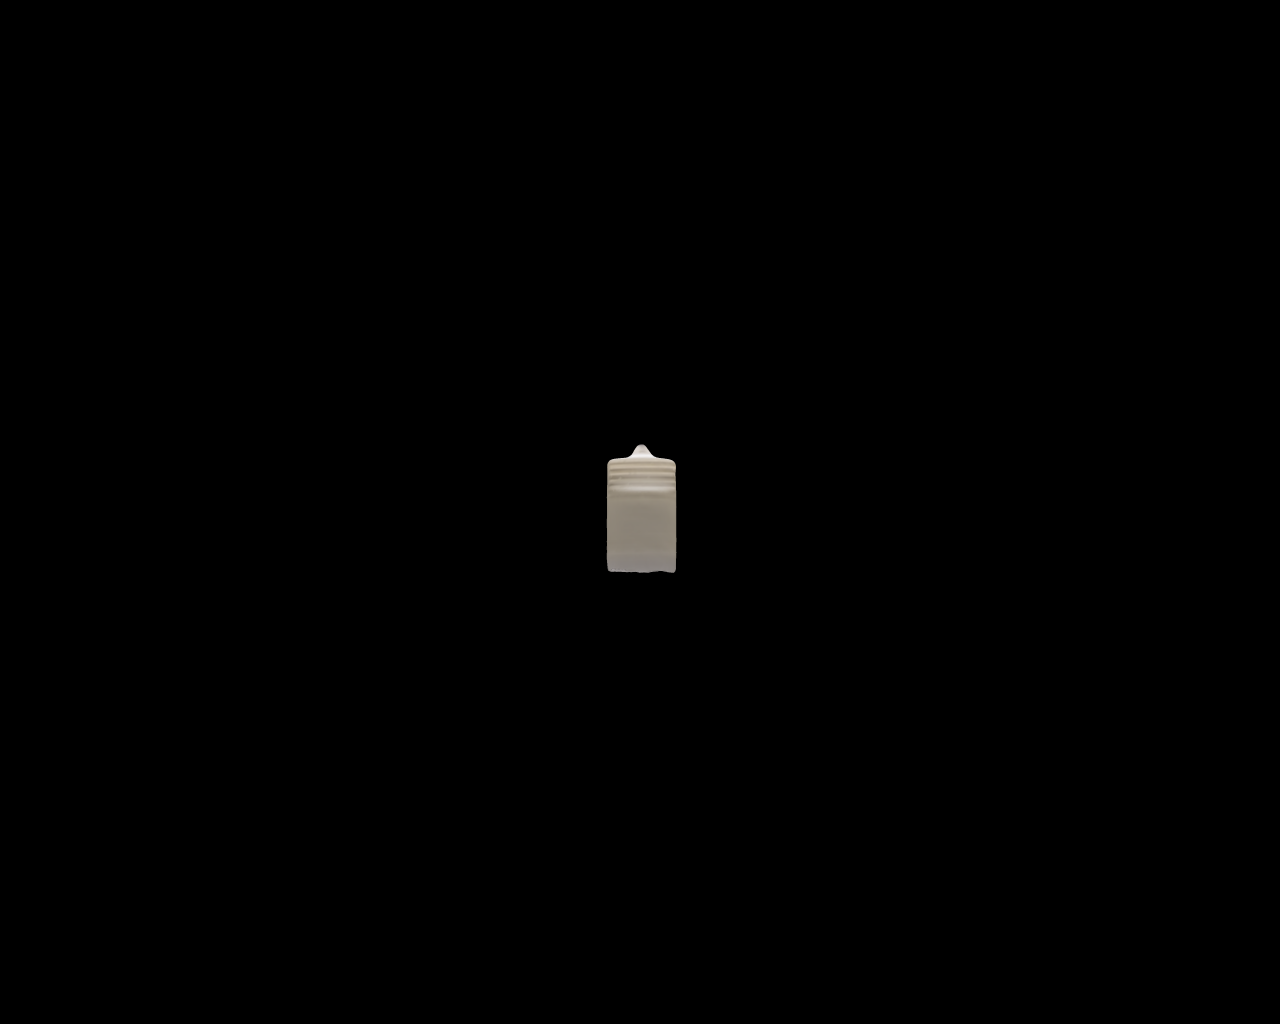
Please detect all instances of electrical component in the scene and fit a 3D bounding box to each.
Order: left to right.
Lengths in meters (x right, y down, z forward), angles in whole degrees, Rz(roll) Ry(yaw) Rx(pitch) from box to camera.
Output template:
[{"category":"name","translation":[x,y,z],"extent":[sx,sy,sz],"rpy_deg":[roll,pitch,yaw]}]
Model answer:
[{"category":"electrical component","translation":[0.001,-0.003,0.650],"extent":[0.043,0.081,0.043],"rpy_deg":[0,-5,0]}]
